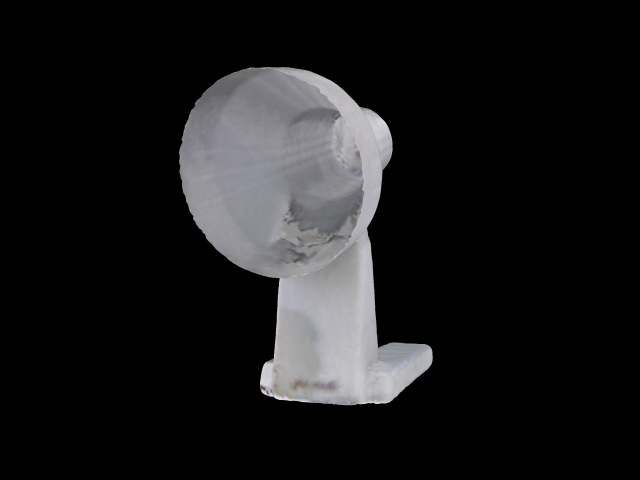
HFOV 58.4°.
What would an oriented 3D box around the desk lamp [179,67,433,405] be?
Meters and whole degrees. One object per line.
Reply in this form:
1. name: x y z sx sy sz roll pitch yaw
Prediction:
1. desk lamp: 0.004 0.001 0.400 0.117 0.213 0.204 0 0 24
